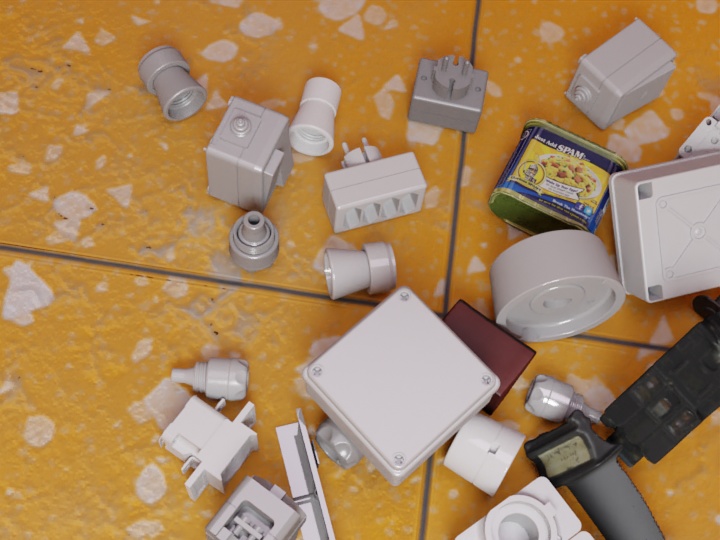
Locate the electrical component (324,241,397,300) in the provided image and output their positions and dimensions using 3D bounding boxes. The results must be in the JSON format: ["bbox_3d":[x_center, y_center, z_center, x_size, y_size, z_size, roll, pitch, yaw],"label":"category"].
[{"bbox_3d":[0.000,0.000,0.917,0.055,0.045,0.045,-7,66,-9],"label":"electrical component"}]

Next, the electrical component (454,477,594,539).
[{"bbox_3d":[0.145,0.244,0.806,0.089,0.061,0.150,-31,71,-18],"label":"electrical component"}]

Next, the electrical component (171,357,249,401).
[{"bbox_3d":[-0.122,0.087,0.871,0.061,0.035,0.035,4,65,-1],"label":"electrical component"}]

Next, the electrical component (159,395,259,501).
[{"bbox_3d":[-0.119,0.136,0.846,0.064,0.042,0.081,32,66,14],"label":"electrical component"}]

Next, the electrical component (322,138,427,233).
[{"bbox_3d":[0.006,-0.084,0.956,0.083,0.047,0.075,-15,67,-11],"label":"electrical component"}]

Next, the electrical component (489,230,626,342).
[{"bbox_3d":[0.160,0.008,0.896,0.108,0.108,0.060,-6,59,-8],"label":"electrical component"}]

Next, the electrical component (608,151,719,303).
[{"bbox_3d":[0.278,-0.038,0.925,0.109,0.056,0.108,-13,105,-10],"label":"electrical component"}]

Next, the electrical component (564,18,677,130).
[{"bbox_3d":[0.243,-0.178,1.012,0.096,0.061,0.061,-36,73,-19],"label":"electrical component"}]

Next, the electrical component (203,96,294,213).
[{"bbox_3d":[-0.093,-0.100,0.927,0.061,0.096,0.061,21,66,5],"label":"electrical component"}]

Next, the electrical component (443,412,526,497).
[{"bbox_3d":[0.098,0.144,0.854,0.047,0.055,0.055,28,66,12],"label":"electrical component"}]

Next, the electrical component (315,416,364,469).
[{"bbox_3d":[-0.003,0.125,0.860,0.043,0.043,0.062,42,67,14],"label":"electrical component"}]

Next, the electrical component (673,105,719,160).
[{"bbox_3d":[0.321,-0.112,0.980,0.042,0.064,0.081,42,110,15],"label":"electrical component"}]

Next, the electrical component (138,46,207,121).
[{"bbox_3d":[-0.172,-0.171,0.982,0.045,0.045,0.055,-28,70,-17],"label":"electrical component"}]

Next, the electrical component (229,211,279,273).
[{"bbox_3d":[-0.090,-0.028,0.912,0.043,0.062,0.043,2,64,-4],"label":"electrical component"}]

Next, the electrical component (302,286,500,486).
[{"bbox_3d":[0.030,0.088,0.820,0.109,0.056,0.108,-40,74,-15],"label":"electrical component"}]

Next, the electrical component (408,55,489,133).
[{"bbox_3d":[0.083,-0.170,0.986,0.066,0.076,0.047,12,65,1],"label":"electrical component"}]

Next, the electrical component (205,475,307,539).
[{"bbox_3d":[-0.076,0.191,0.796,0.050,0.089,0.055,35,67,11],"label":"electrical component"}]

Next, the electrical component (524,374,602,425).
[{"bbox_3d":[0.169,0.111,0.886,0.061,0.035,0.035,22,65,3],"label":"electrical component"}]

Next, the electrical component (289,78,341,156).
[{"bbox_3d":[-0.039,-0.143,0.983,0.044,0.044,0.065,12,60,1],"label":"electrical component"}]
